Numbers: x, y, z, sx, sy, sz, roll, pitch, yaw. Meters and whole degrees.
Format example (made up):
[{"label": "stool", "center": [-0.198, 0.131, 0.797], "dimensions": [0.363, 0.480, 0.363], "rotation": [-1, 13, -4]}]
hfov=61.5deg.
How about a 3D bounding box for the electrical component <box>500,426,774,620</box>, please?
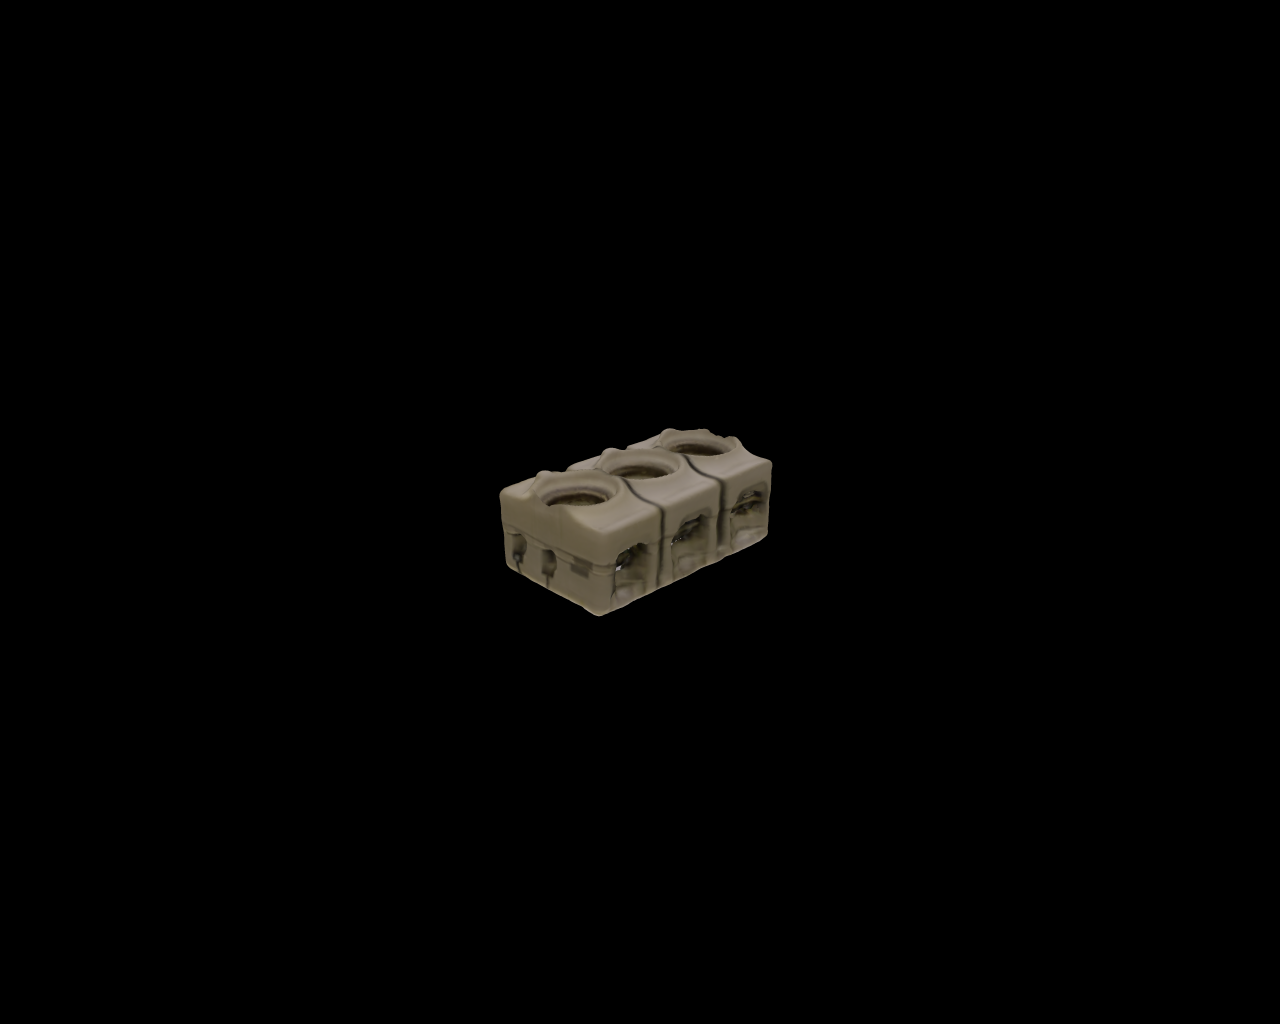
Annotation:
[{"label": "electrical component", "center": [0.001, -0.003, 0.650], "dimensions": [0.089, 0.061, 0.150], "rotation": [22, 32, 40]}]
